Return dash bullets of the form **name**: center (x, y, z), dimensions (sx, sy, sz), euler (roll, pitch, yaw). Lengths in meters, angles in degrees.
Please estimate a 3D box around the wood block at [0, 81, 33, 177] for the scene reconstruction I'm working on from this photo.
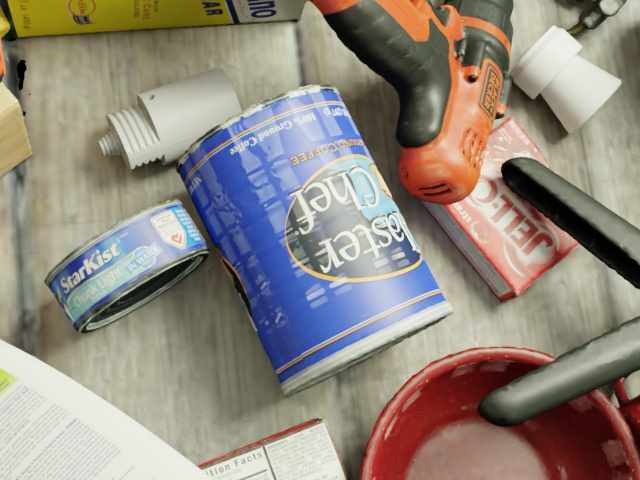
- **wood block**: center (-0.266, -0.031, 0.561), dimensions (0.206, 0.090, 0.091), euler (-40, 85, -16)

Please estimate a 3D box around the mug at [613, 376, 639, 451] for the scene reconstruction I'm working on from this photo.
- **mug**: center (0.216, 0.106, 0.612), dimensions (0.081, 0.093, 0.117), euler (-26, 51, -9)

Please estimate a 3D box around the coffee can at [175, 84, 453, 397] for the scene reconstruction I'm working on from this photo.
- **coffee can**: center (-0.004, 0.001, 0.588), dimensions (0.102, 0.103, 0.140), euler (-24, 81, -14)

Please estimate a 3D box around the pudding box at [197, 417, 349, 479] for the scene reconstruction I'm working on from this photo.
- **pudding box**: center (-0.020, 0.165, 0.579), dimensions (0.090, 0.039, 0.113), euler (-19, 77, -11)

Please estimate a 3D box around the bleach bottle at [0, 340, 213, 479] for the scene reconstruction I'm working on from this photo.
- **bleach bottle**: center (-0.158, 0.098, 0.543), dimensions (0.251, 0.068, 0.102), euler (36, 65, 16)

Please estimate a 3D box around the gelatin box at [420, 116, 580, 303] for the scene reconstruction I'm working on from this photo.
- **gelatin box**: center (0.114, -0.019, 0.649), dimensions (0.073, 0.030, 0.089), euler (-37, 84, -15)

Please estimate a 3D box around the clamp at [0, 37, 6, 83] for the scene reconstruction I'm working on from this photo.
- **clamp**: center (-0.230, -0.052, 0.504), dimensions (0.171, 0.039, 0.120), euler (-15, 82, -13)

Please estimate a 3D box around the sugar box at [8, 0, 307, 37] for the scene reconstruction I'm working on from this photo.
- **sugar box**: center (-0.091, -0.158, 0.618), dimensions (0.176, 0.093, 0.048), euler (-3, 78, -10)

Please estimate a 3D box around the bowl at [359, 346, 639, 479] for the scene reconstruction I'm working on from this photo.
- **bowl**: center (0.096, 0.142, 0.593), dimensions (0.162, 0.055, 0.162), euler (2, 76, -9)

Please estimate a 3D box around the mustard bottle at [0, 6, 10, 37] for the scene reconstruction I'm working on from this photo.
- **mustard bottle**: center (-0.244, -0.194, 0.609), dimensions (0.096, 0.058, 0.191), euler (-38, 96, 2)

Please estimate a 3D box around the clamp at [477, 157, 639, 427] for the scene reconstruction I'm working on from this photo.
- **clamp**: center (0.186, 0.043, 0.574), dimensions (0.210, 0.036, 0.164), euler (13, 62, 10)

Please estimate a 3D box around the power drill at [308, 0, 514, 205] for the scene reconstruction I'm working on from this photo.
- **power drill**: center (0.050, -0.139, 0.598), dimensions (0.187, 0.057, 0.184), euler (43, 49, -38)

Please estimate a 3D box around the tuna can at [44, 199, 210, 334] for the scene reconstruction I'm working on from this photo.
- **tuna can**: center (-0.103, 0.015, 0.577), dimensions (0.086, 0.086, 0.034), euler (-32, 85, -15)
